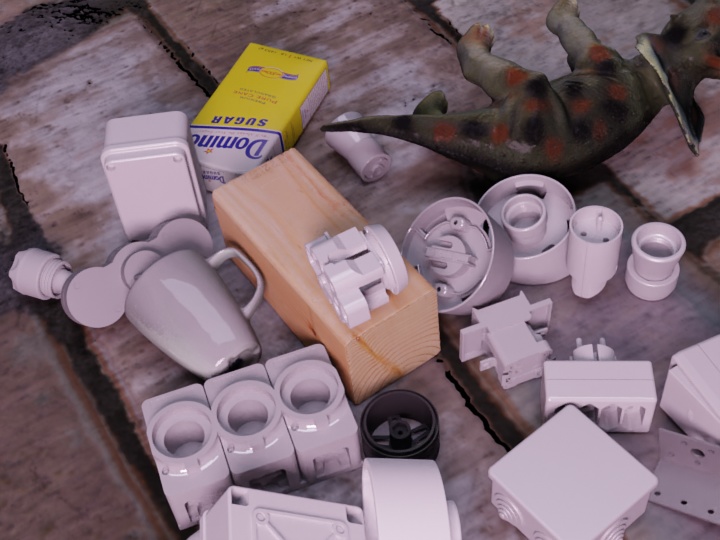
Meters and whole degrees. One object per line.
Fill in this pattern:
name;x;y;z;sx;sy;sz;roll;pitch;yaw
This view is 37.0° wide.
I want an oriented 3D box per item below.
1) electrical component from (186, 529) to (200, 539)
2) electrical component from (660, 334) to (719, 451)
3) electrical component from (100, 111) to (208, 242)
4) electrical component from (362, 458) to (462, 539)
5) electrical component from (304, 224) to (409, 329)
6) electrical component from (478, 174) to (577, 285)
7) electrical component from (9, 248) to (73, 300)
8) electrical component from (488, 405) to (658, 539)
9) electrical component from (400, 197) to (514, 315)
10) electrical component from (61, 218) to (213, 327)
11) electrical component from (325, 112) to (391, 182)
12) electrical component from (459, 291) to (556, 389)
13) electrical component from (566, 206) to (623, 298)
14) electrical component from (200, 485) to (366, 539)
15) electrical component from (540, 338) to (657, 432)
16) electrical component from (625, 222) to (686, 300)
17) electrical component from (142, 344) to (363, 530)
electrical component;-0.133;0.224;0.765;0.079;0.043;0.077;6;40;28
electrical component;0.278;0.106;0.816;0.061;0.061;0.096;-21;52;-12
electrical component;-0.186;-0.081;0.982;0.078;0.113;0.057;-7;47;-1
electrical component;0.037;0.183;0.748;0.060;0.108;0.108;-3;50;-6
electrical component;0.000;0.000;0.815;0.057;0.058;0.078;-25;52;-10
electrical component;0.151;-0.035;0.961;0.099;0.064;0.099;-8;57;13
electrical component;-0.278;0.006;0.963;0.062;0.043;0.043;15;53;16
electrical component;0.154;0.162;0.789;0.100;0.048;0.100;-34;55;-22
electrical component;0.080;-0.010;0.909;0.099;0.064;0.099;-7;76;29
electrical component;-0.189;0.002;0.931;0.138;0.052;0.074;-32;12;-20
electrical component;0.001;-0.117;1.043;0.044;0.044;0.065;-27;57;-17
electrical component;0.125;0.059;0.883;0.081;0.042;0.063;-19;55;-10
electrical component;0.197;-0.011;0.909;0.043;0.081;0.043;-3;50;4
electrical component;-0.050;0.212;0.731;0.109;0.056;0.108;15;45;-25
electrical component;0.186;0.084;0.852;0.083;0.047;0.075;0;50;5
electrical component;0.251;-0.007;0.918;0.045;0.055;0.045;-3;50;3
electrical component;-0.084;0.125;0.833;0.150;0.061;0.089;-18;51;-10
